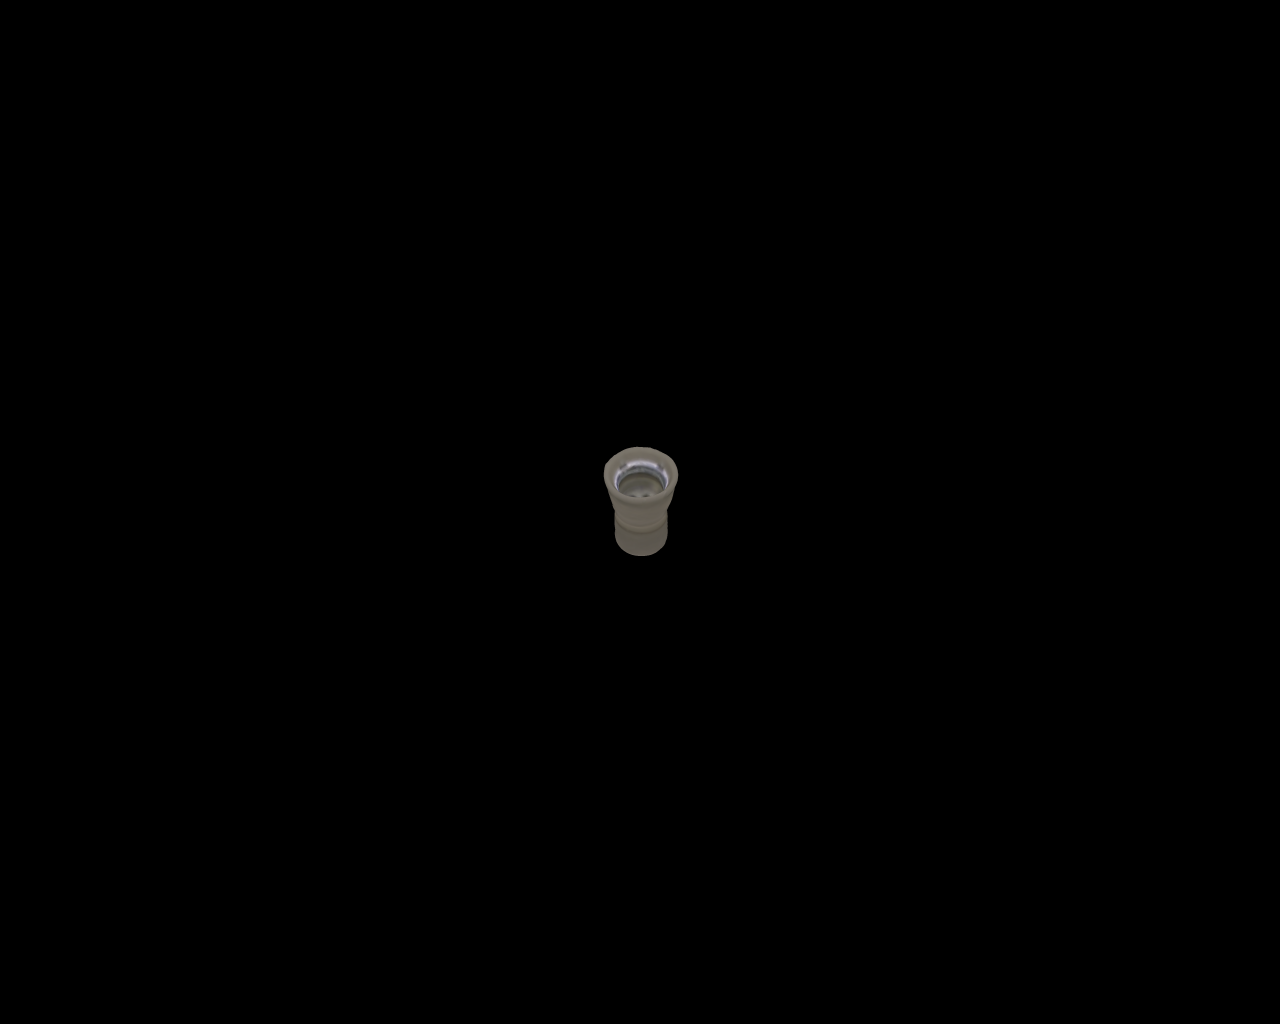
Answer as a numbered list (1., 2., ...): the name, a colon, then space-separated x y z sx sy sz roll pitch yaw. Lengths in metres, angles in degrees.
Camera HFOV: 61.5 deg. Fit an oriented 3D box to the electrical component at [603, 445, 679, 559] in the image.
1. electrical component: 0.001 -0.003 0.650 0.044 0.044 0.065 0 -40 0
